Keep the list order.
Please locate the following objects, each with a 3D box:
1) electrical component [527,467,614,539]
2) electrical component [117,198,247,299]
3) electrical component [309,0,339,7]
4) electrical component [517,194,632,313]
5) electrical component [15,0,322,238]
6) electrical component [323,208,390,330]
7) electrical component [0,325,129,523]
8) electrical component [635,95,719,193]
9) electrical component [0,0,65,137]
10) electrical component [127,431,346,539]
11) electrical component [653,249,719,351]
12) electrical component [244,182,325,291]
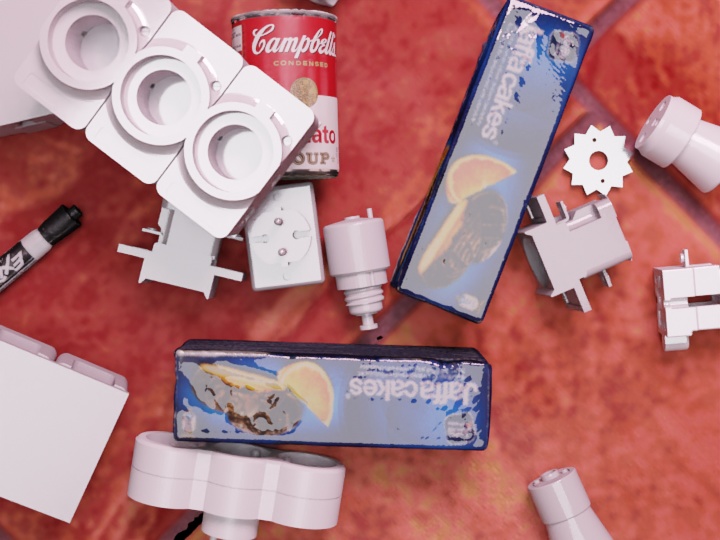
[{"bbox_3d":[0.139,0.165,0.716,0.044,0.044,0.065,-24,88,-1],"label":"electrical component"},{"bbox_3d":[-0.112,-0.017,0.702,0.081,0.042,0.063,13,88,-3],"label":"electrical component"},{"bbox_3d":[-0.021,-0.206,0.696,0.043,0.043,0.062,27,90,-2],"label":"electrical component"},{"bbox_3d":[0.141,-0.016,0.709,0.064,0.042,0.081,-24,94,-5],"label":"electrical component"},{"bbox_3d":[-0.109,-0.098,0.623,0.150,0.061,0.089,37,93,-1],"label":"electrical component"},{"bbox_3d":[0.000,0.000,0.706,0.040,0.040,0.078,-9,92,-1],"label":"electrical component"},{"bbox_3d":[-0.233,0.084,0.679,0.150,0.062,0.089,25,88,-12],"label":"electrical component"},{"bbox_3d":[0.216,-0.083,0.707,0.055,0.045,0.045,31,91,-2],"label":"electrical component"},{"bbox_3d":[-0.269,-0.132,0.684,0.186,0.060,0.105,-13,92,-1],"label":"electrical component"},{"bbox_3d":[-0.083,0.154,0.703,0.138,0.052,0.073,9,92,-2],"label":"electrical component"},{"bbox_3d":[0.227,0.019,0.711,0.055,0.048,0.066,-5,92,6],"label":"electrical component"},{"bbox_3d":[-0.049,-0.021,0.685,0.047,0.076,0.065,-7,92,-1],"label":"electrical component"}]
